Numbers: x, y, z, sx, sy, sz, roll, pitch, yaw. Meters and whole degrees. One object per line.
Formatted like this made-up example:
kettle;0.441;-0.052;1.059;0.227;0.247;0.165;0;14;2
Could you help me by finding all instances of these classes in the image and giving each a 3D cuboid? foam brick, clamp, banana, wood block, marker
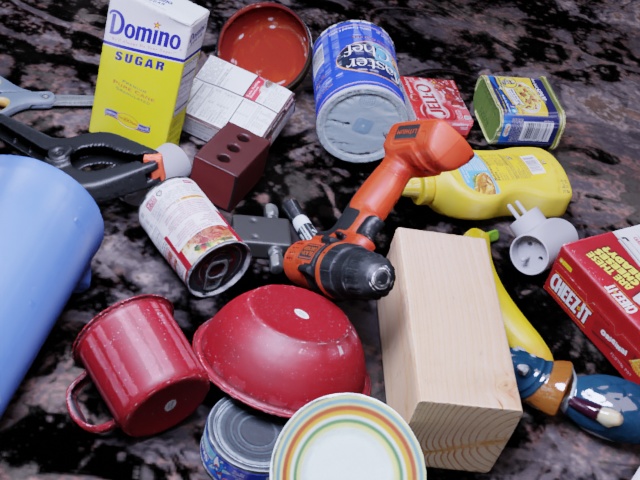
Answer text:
foam brick;-0.094;-0.077;1.107;0.053;0.051;0.078;26;42;9
clamp;-0.255;-0.077;1.040;0.210;0.036;0.164;-4;42;1
banana;0.176;0.049;1.070;0.069;0.037;0.198;3;43;-15
wood block;0.109;0.094;0.958;0.090;0.090;0.206;8;42;-10
marker;-0.007;0.001;1.076;0.020;0.020;0.121;-11;48;-28

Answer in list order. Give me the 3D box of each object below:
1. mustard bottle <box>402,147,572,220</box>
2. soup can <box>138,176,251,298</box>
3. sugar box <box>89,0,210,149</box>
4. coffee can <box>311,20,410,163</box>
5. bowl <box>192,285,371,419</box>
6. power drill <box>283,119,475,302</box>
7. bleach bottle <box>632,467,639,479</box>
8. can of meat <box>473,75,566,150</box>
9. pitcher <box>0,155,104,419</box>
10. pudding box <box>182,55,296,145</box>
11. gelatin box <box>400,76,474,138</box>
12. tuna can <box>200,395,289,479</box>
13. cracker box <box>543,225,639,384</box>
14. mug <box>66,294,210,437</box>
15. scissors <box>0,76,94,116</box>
mustard bottle;0.174;-0.062;1.174;0.191;0.058;0.096;-3;43;-22
soup can;-0.120;-0.004;1.008;0.068;0.069;0.102;-17;51;-33
sugar box;-0.177;-0.169;1.087;0.093;0.176;0.048;26;41;9
coffee can;0.043;-0.171;1.218;0.102;0.103;0.140;7;42;-11
bowl;-0.025;0.085;0.918;0.162;0.055;0.162;15;25;-7
power drill;0.056;-0.025;0.968;0.057;0.185;0.187;45;76;-20
bleach bottle;0.327;0.203;0.933;0.103;0.068;0.250;32;41;15
can of meat;0.241;-0.157;1.304;0.083;0.057;0.102;1;43;-14
pitcher;-0.279;0.046;0.848;0.149;0.145;0.242;18;44;-3
pudding box;-0.096;-0.144;1.176;0.113;0.039;0.090;25;61;12
gelatin box;0.137;-0.161;1.292;0.073;0.030;0.089;2;43;-16
tuna can;-0.053;0.164;0.870;0.086;0.034;0.086;9;42;-9
cracker box;0.364;0.059;1.096;0.213;0.072;0.164;-14;48;-29
mug;-0.152;0.111;0.865;0.117;0.093;0.081;-34;62;-6
scissors;-0.312;-0.162;1.157;0.201;0.016;0.096;-15;50;-31
